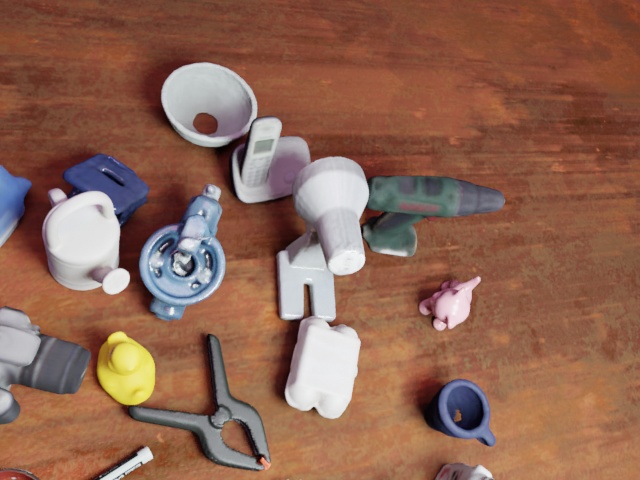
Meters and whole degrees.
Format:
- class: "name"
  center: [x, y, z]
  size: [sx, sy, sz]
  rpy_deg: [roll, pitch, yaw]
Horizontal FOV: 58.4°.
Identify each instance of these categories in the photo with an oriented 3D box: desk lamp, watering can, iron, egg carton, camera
- class: "desk lamp"
  center: [0.008, 0.003, 0.909]
  size: [0.118, 0.213, 0.203]
  rpy_deg: [4, 65, -19]
- class: "watering can"
  center: [-0.325, -0.003, 0.798]
  size: [0.173, 0.193, 0.101]
  rpy_deg: [34, 59, -2]
- class: "iron"
  center: [-0.509, -0.021, 0.768]
  size: [0.119, 0.141, 0.258]
  rpy_deg: [27, 60, -7]
- class: "egg carton"
  center: [0.005, 0.199, 0.900]
  size: [0.107, 0.069, 0.150]
  rpy_deg: [18, 61, -12]
- class: "camera"
  center: [-0.384, 0.170, 0.749]
  size: [0.137, 0.100, 0.143]
  rpy_deg: [19, 61, -12]

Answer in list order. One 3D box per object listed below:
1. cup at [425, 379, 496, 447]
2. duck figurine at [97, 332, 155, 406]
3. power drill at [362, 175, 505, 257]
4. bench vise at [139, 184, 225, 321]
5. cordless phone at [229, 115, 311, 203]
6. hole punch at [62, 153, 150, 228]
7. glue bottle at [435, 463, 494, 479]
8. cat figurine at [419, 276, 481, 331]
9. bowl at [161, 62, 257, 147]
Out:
- class: "cup"
  center: [0.222, 0.288, 0.925]
  size: [0.092, 0.095, 0.117]
  rpy_deg: [-39, 84, -30]
- class: "duck figurine"
  center: [-0.269, 0.176, 0.798]
  size: [0.078, 0.086, 0.104]
  rpy_deg: [-21, 75, -27]
- class: "power drill"
  center: [0.170, -0.046, 0.996]
  size: [0.230, 0.208, 0.075]
  rpy_deg: [8, 64, -17]
- class: "bench vise"
  center: [-0.196, -0.006, 0.832]
  size: [0.122, 0.219, 0.207]
  rpy_deg: [4, 65, -18]
- class: "cordless phone"
  center: [-0.072, -0.146, 0.965]
  size: [0.148, 0.185, 0.094]
  rpy_deg: [-17, 73, -26]
- class: "hole punch"
  center: [-0.332, -0.084, 0.893]
  size: [0.108, 0.091, 0.101]
  rpy_deg: [36, 59, -2]
- class: "glue bottle"
  center: [0.221, 0.364, 0.843]
  size: [0.037, 0.173, 0.078]
  rpy_deg: [36, 59, -1]
- class: "cat figurine"
  center: [0.235, 0.107, 1.001]
  size: [0.128, 0.117, 0.067]
  rpy_deg: [-37, 82, -30]
- class: "bowl"
  center: [-0.200, -0.227, 1.019]
  size: [0.168, 0.074, 0.167]
  rpy_deg: [8, 64, -17]
